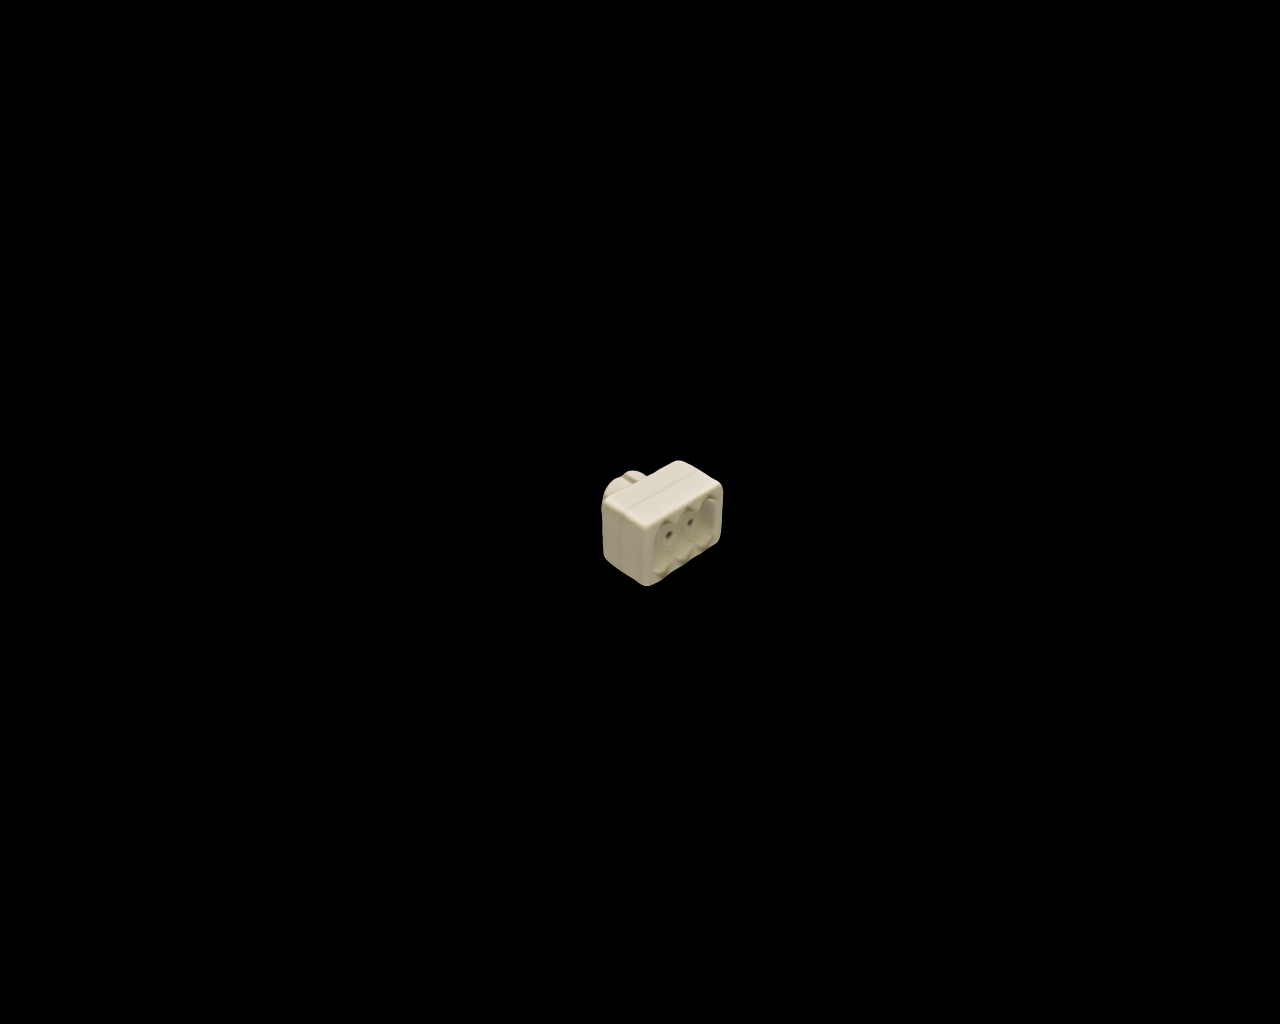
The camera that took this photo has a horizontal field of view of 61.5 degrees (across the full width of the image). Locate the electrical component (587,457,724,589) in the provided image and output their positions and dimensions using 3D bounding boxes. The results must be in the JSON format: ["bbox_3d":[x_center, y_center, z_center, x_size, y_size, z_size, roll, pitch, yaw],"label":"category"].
[{"bbox_3d":[0.001,-0.003,0.650,0.066,0.047,0.077,-29,46,-33],"label":"electrical component"}]
